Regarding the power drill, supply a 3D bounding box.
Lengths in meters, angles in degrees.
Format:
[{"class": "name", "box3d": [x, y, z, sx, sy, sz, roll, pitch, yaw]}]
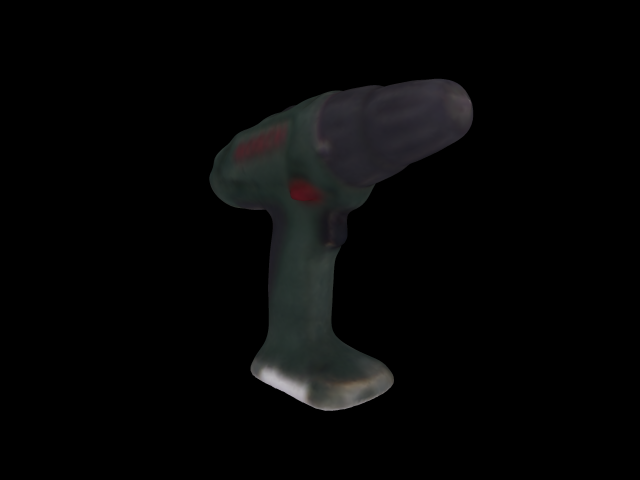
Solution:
[{"class": "power drill", "box3d": [0.004, 0.001, 0.400, 0.076, 0.208, 0.228, -10, 15, -42]}]
